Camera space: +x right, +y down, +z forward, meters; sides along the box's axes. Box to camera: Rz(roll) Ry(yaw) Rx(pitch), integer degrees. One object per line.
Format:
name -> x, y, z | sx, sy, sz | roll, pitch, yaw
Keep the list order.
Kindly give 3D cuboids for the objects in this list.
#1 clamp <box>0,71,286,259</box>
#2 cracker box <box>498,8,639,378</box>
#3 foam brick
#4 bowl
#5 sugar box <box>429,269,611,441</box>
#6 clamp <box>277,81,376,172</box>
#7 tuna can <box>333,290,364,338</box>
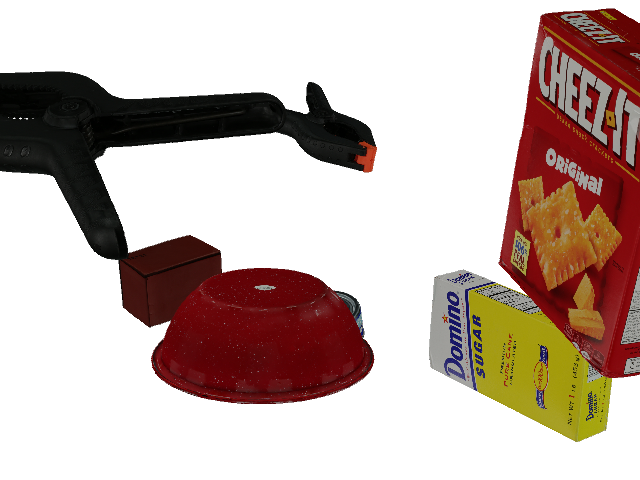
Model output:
clamp -> -0.136, -0.068, 0.642 | 0.210, 0.036, 0.164 | 23, 43, 31
cracker box -> 0.203, -0.035, 0.758 | 0.072, 0.214, 0.164 | -8, 33, -17
foam brick -> -0.133, 0.034, 0.952 | 0.078, 0.051, 0.053 | -18, 28, -33
bowl -> -0.041, 0.059, 0.765 | 0.162, 0.055, 0.162 | 1, 16, 0
sugar box -> 0.168, 0.095, 0.920 | 0.048, 0.093, 0.176 | -13, 22, -38
clamp -> -0.013, -0.118, 1.112 | 0.120, 0.039, 0.172 | -18, 37, -27
tuna can -> 0.002, 0.087, 1.126 | 0.086, 0.034, 0.086 | -6, 27, 3
